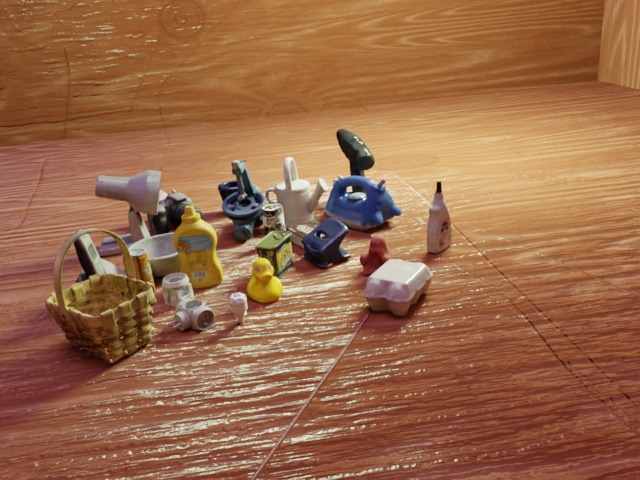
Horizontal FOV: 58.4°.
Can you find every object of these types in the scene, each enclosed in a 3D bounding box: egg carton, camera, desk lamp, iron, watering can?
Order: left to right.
[{"bbox_3d":[-0.515,-0.080,1.557,0.203,0.214,0.117,-9,23,-9],"label":"desk lamp"},{"bbox_3d":[-0.417,-0.079,1.678,0.143,0.101,0.136,-23,28,-36],"label":"camera"},{"bbox_3d":[-0.068,-0.140,1.622,0.173,0.194,0.100,-9,23,-8],"label":"watering can"},{"bbox_3d":[0.098,-0.120,1.603,0.119,0.141,0.257,-25,29,-39],"label":"iron"},{"bbox_3d":[0.160,0.093,1.171,0.107,0.069,0.151,9,26,31],"label":"egg carton"}]

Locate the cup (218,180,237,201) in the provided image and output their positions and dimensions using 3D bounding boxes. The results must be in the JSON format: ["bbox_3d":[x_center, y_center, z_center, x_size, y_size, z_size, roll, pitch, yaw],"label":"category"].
[{"bbox_3d":[-0.252,-0.129,1.769,0.117,0.095,0.092,3,24,21],"label":"cup"}]

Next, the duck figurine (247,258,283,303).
[{"bbox_3d":[-0.124,0.079,1.249,0.078,0.086,0.104,-12,23,-16],"label":"duck figurine"}]

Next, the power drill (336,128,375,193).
[{"bbox_3d":[0.105,-0.224,1.766,0.076,0.209,0.229,-12,23,-15],"label":"power drill"}]

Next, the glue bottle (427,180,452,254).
[{"bbox_3d":[0.284,-0.059,1.371,0.037,0.173,0.078,12,29,37],"label":"glue bottle"}]

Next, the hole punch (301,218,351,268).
[{"bbox_3d":[0.013,0.005,1.389,0.101,0.091,0.108,-17,25,-26],"label":"hole punch"}]

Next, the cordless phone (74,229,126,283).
[{"bbox_3d":[-0.493,0.051,1.273,0.094,0.185,0.147,-9,23,-7],"label":"cordless phone"}]

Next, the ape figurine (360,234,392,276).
[{"bbox_3d":[0.131,0.031,1.296,0.076,0.092,0.077,-22,28,-35],"label":"ape figurine"}]

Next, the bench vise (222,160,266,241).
[{"bbox_3d":[-0.218,-0.130,1.599,0.121,0.220,0.207,-9,23,-9],"label":"bench vise"}]

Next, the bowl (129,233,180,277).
[{"bbox_3d":[-0.383,0.045,1.406,0.167,0.075,0.167,-5,22,2],"label":"bowl"}]

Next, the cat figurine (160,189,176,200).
[{"bbox_3d":[-0.478,-0.117,1.762,0.067,0.118,0.128,4,24,22],"label":"cat figurine"}]
